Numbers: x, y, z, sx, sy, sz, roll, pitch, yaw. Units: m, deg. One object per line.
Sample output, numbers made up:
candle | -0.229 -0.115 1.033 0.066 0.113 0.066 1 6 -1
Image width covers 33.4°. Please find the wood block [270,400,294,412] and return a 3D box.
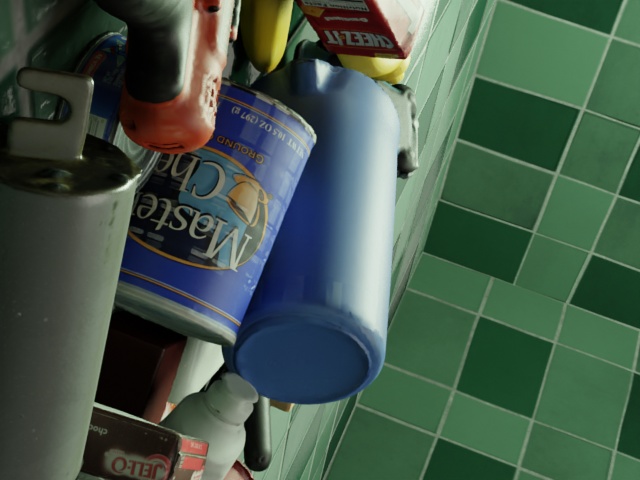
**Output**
wood block | -0.034 0.059 1.101 0.090 0.090 0.206 -53 162 -60

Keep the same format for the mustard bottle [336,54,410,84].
mustard bottle | 0.034 -0.189 0.869 0.191 0.058 0.096 53 40 -55

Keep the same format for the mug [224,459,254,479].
mug | -0.127 0.261 1.039 0.117 0.093 0.081 -30 -164 43

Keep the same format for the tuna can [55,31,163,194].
tuna can | -0.108 -0.066 0.574 0.086 0.034 0.086 21 89 -81

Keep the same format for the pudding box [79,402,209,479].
pudding box | -0.125 0.113 0.603 0.090 0.113 0.039 73 35 -75

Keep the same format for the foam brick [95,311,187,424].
foam brick | -0.131 0.095 0.724 0.051 0.053 0.078 -27 137 -76

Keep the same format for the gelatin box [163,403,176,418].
gelatin box | -0.142 0.162 0.872 0.073 0.030 0.089 -45 153 -69

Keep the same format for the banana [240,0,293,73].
banana | -0.029 -0.195 0.747 0.069 0.037 0.198 -55 163 -53

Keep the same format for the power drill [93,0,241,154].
power drill | -0.073 -0.149 0.463 0.187 0.057 0.184 57 35 -73

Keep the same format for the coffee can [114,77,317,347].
coffee can | -0.074 -0.018 0.655 0.103 0.103 0.140 73 38 -75

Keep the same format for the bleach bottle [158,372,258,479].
bleach bottle | -0.122 0.191 0.692 0.251 0.068 0.102 -53 -173 16

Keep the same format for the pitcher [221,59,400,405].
pitcher | -0.005 0.001 0.780 0.145 0.149 0.242 -38 -147 35

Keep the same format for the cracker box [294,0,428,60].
cracker box | 0.024 -0.238 0.676 0.213 0.072 0.164 46 61 -60

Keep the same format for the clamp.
clamp | -0.065 0.104 1.008 0.165 0.036 0.210 34 -66 62
